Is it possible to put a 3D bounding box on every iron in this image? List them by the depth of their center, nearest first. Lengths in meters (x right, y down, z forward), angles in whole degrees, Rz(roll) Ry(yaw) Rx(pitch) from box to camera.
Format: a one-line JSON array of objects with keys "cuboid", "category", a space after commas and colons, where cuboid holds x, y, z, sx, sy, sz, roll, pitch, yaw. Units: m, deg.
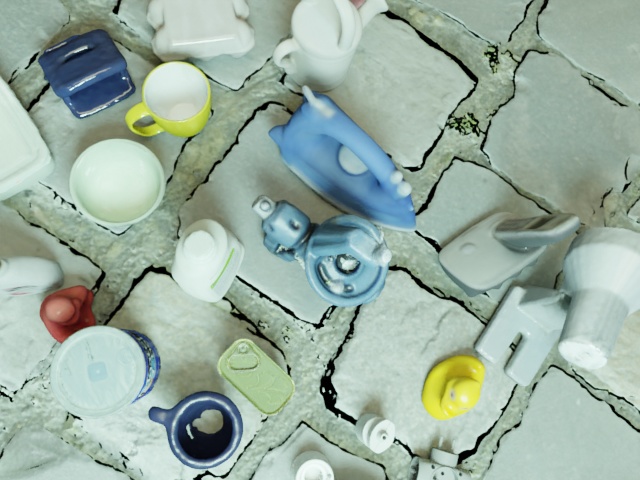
[{"cuboid": [0.055, -0.111, 0.802, 0.258, 0.141, 0.119, 40, 77, 0], "category": "iron"}]

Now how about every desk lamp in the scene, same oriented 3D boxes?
[{"cuboid": [0.338, 0.097, 0.771, 0.118, 0.213, 0.203, 36, 77, -1], "category": "desk lamp"}]

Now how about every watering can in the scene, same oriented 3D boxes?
[{"cuboid": [0.013, -0.300, 0.802, 0.101, 0.194, 0.173, 37, 77, 0], "category": "watering can"}]

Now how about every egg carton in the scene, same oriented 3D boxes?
[{"cuboid": [-0.174, -0.314, 0.839, 0.150, 0.069, 0.107, -11, 82, -10], "category": "egg carton"}]

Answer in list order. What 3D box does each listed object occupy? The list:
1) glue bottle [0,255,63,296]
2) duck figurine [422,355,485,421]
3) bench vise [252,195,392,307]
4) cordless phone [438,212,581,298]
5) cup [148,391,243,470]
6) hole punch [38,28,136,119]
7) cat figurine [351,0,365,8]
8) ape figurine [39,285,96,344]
[{"cuboid": [-0.373, 0.040, 0.693, 0.078, 0.173, 0.037, -14, 82, -10], "category": "glue bottle"}, {"cuboid": [0.196, 0.206, 0.795, 0.105, 0.086, 0.077, -44, 88, -13], "category": "duck figurine"}, {"cuboid": [0.004, 0.014, 0.731, 0.207, 0.219, 0.121, 16, 78, -5], "category": "bench vise"}, {"cuboid": [0.259, 0.010, 0.789, 0.148, 0.185, 0.094, -35, 86, -13], "category": "cordless phone"}, {"cuboid": [-0.157, 0.234, 0.732, 0.118, 0.095, 0.092, 18, 78, -5], "category": "cup"}, {"cuboid": [-0.327, -0.239, 0.792, 0.109, 0.091, 0.101, -32, 86, -12], "category": "hole punch"}, {"cuboid": [0.039, -0.396, 0.862, 0.128, 0.117, 0.067, -40, 88, -13], "category": "cat figurine"}, {"cuboid": [-0.324, 0.093, 0.733, 0.076, 0.092, 0.078, 30, 77, -2], "category": "ape figurine"}]
